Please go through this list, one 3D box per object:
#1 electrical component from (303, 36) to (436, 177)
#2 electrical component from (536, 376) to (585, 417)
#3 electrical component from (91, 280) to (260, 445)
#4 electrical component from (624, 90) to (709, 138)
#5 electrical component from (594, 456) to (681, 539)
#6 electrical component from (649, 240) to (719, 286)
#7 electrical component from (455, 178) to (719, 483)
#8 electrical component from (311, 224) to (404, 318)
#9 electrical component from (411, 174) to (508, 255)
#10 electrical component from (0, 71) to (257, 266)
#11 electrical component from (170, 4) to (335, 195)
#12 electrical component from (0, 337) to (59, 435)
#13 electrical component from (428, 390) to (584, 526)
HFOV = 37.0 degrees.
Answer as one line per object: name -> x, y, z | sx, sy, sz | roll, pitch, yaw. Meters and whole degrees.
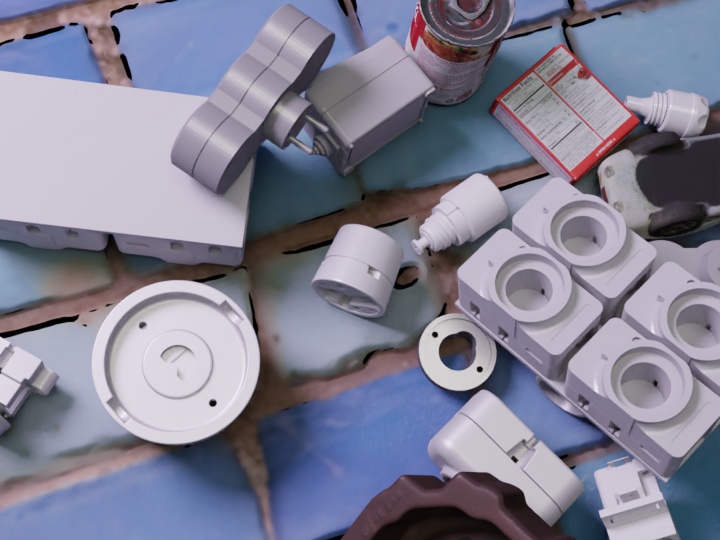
electrical component -> -0.003, -0.119, 0.788 | 0.096, 0.061, 0.061 | -36, 81, -14
electrical component -> 0.158, 0.069, 0.760 | 0.045, 0.045, 0.055 | 39, 74, 5
electrical component -> -0.122, 0.067, 0.723 | 0.108, 0.060, 0.108 | 2, 74, -5
electrical component -> 0.235, -0.122, 0.828 | 0.061, 0.035, 0.035 | 12, 73, -1
electrical component -> 0.186, 0.164, 0.722 | 0.042, 0.081, 0.063 | -21, 47, 11
electrical component -> 0.261, 0.003, 0.774 | 0.138, 0.073, 0.052 | -1, 74, -6
electrical component -> 0.167, 0.034, 0.716 | 0.105, 0.060, 0.186 | -43, 67, -14
electrical component -> 0.000, 0.000, 0.759 | 0.055, 0.055, 0.047 | 23, 69, 1
electrical component -> 0.071, -0.037, 0.784 | 0.078, 0.040, 0.040 | -35, 80, -14
electrical component -> -0.170, -0.068, 0.757 | 0.186, 0.060, 0.105 | 7, 74, -4
electrical component -> -0.056, -0.105, 0.719 | 0.074, 0.052, 0.138 | 34, 74, 4
electrical component -> -0.245, 0.078, 0.716 | 0.066, 0.048, 0.055 | 29, 66, 3
electrical component -> 0.095, 0.137, 0.729 | 0.095, 0.053, 0.059 | 45, 75, 7
